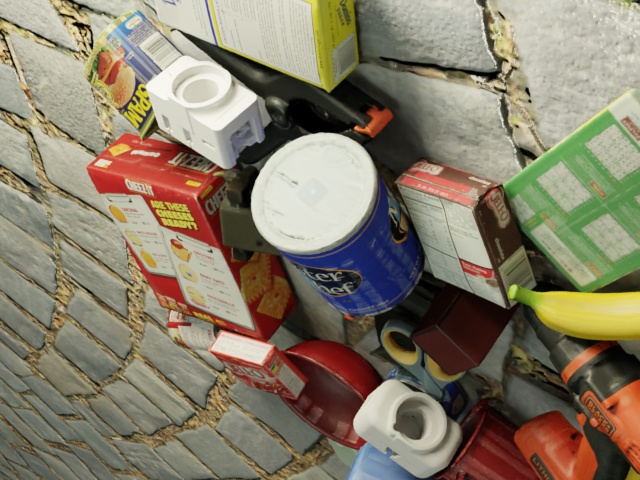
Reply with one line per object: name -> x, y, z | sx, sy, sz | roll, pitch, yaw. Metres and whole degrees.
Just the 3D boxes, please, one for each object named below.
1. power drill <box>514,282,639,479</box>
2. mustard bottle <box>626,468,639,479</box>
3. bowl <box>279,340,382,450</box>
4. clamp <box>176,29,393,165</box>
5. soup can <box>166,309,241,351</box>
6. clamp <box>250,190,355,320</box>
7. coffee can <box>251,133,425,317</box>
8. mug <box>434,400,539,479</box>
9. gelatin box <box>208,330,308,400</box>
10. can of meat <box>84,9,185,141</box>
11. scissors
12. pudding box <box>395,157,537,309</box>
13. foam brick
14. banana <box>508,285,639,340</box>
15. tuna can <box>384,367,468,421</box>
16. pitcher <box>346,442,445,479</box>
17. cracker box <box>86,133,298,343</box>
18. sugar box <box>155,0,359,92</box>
power drill -> 0.217, 0.144, 0.892 | 0.184, 0.057, 0.188 | 57, 161, 28
mustard bottle -> 0.309, 0.175, 0.869 | 0.096, 0.058, 0.192 | 33, 150, 24
bowl -> 0.018, 0.163, 1.195 | 0.162, 0.055, 0.162 | 29, 149, 19
clamp -> -0.032, -0.121, 0.886 | 0.210, 0.036, 0.164 | 12, 141, 46
soup can -> -0.127, 0.098, 1.264 | 0.102, 0.068, 0.068 | -1, 131, 49
clamp -> -0.007, 0.001, 1.024 | 0.120, 0.039, 0.171 | 20, 140, 45
coffee can -> 0.018, -0.009, 0.872 | 0.103, 0.102, 0.140 | 22, 166, 30
mug -> 0.168, 0.226, 1.052 | 0.081, 0.117, 0.093 | 34, 129, 1
gelatin box -> -0.068, 0.136, 1.155 | 0.089, 0.030, 0.073 | 9, 149, 42
can of meat -> -0.164, -0.152, 0.980 | 0.084, 0.057, 0.102 | 45, 150, -3
scissors -> 0.095, 0.137, 1.037 | 0.096, 0.016, 0.202 | 25, 146, 11
pudding box -> 0.117, -0.006, 0.856 | 0.090, 0.039, 0.113 | 25, 147, 48
foam brick -> 0.125, 0.069, 0.920 | 0.051, 0.078, 0.053 | 43, 153, -6
banana -> 0.239, 0.050, 0.776 | 0.198, 0.037, 0.069 | -7, 160, 35
tuna can -> 0.108, 0.162, 1.110 | 0.086, 0.033, 0.086 | 29, 149, 19
pitcher -> 0.137, 0.309, 1.116 | 0.243, 0.145, 0.149 | 21, 156, 9
cracker box -> -0.131, -0.003, 1.129 | 0.164, 0.072, 0.213 | 15, 141, 36
sugar box -> -0.055, -0.186, 0.818 | 0.176, 0.048, 0.093 | 29, 149, 27
